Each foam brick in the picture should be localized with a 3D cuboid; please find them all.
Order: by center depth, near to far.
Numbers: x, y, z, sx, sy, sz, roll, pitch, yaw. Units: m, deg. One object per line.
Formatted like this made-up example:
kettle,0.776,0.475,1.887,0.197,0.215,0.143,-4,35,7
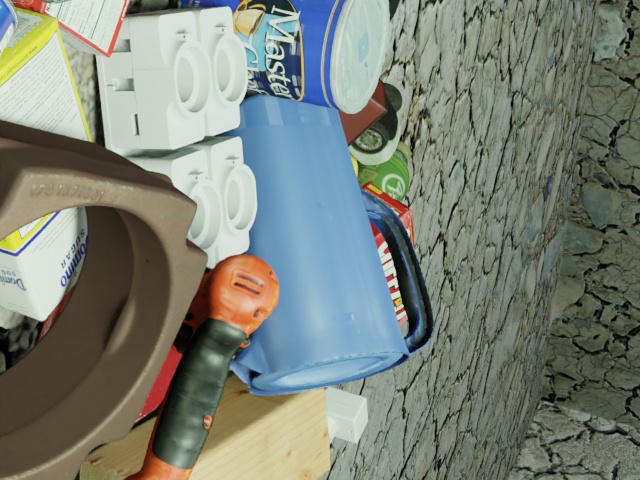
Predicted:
foam brick,0.018,-0.124,0.995,0.078,0.051,0.053,-42,-150,28

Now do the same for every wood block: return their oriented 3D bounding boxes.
wood block,-0.090,0.189,0.899,0.205,0.091,0.090,-25,118,-47

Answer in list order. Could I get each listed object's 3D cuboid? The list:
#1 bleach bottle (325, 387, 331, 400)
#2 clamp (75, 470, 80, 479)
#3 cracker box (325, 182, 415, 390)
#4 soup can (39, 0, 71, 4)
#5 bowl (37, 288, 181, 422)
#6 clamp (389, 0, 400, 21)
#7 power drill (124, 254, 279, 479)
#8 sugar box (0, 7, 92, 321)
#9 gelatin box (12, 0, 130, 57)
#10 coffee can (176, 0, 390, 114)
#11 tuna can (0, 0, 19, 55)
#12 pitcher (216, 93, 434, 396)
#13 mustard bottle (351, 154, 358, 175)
bleach bottle,-0.007,0.126,1.208,0.102,0.068,0.250,78,30,-54
clamp,-0.205,0.236,0.788,0.120,0.039,0.171,-48,148,-36
cracker box,0.005,0.069,1.081,0.213,0.072,0.164,-37,143,-23
soup can,-0.165,-0.177,0.571,0.102,0.069,0.068,24,80,-69
bowl,-0.148,0.083,0.811,0.162,0.055,0.162,15,90,-70
clamp,0.052,-0.252,1.146,0.209,0.036,0.165,-50,148,-51
power drill,-0.093,0.110,0.716,0.185,0.057,0.187,134,-24,-67
sugar box,-0.181,-0.043,0.653,0.176,0.048,0.093,88,27,-45
gelatin box,-0.152,-0.164,0.668,0.089,0.030,0.073,26,80,-69
coffee can,-0.029,-0.162,0.837,0.102,0.140,0.103,15,90,-70
tuna can,-0.192,-0.113,0.515,0.033,0.086,0.086,-67,158,-18
pitcher,-0.006,0.001,0.894,0.149,0.145,0.243,29,47,-66
mustard bottle,-0.006,-0.066,1.082,0.191,0.058,0.096,-21,118,-65
